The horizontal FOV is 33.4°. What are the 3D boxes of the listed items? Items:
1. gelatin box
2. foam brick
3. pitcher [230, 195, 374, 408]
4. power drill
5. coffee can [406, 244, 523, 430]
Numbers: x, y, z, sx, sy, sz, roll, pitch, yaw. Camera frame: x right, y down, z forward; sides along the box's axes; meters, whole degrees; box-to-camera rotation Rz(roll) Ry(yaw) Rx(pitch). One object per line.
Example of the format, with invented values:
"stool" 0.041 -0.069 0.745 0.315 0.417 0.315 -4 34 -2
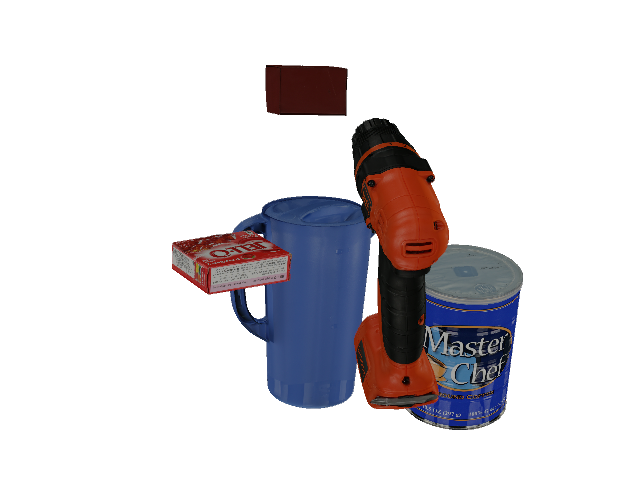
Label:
"gelatin box" -0.082 0.019 0.985 0.089 0.030 0.073 -10 23 -32
"foam brick" -0.015 -0.161 1.145 0.078 0.051 0.053 -2 12 -18
"pitcher" -0.018 0.074 1.283 0.149 0.243 0.144 11 19 25
"power drill" 0.053 0.018 0.808 0.057 0.188 0.184 -5 30 -3
"coffee can" 0.128 0.088 0.989 0.103 0.140 0.103 1 27 -1
